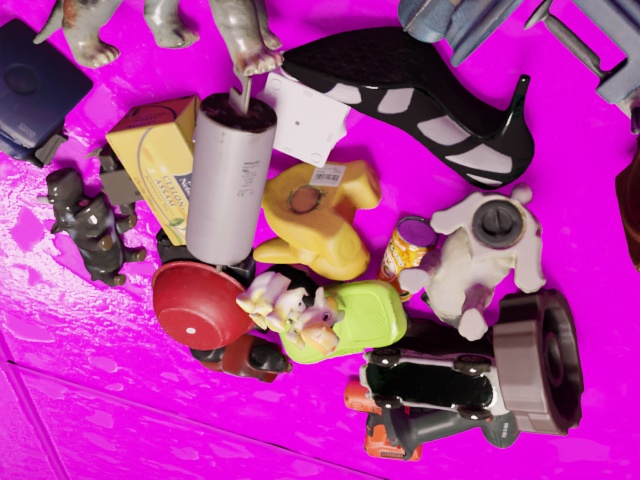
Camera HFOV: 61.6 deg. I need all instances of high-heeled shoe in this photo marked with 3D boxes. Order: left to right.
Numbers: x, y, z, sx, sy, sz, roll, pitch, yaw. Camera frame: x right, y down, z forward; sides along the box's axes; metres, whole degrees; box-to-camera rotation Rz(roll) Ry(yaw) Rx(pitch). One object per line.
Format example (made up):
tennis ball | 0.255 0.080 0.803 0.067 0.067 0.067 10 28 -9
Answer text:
high-heeled shoe | 0.087 -0.116 0.521 0.249 0.086 0.145 11 147 7

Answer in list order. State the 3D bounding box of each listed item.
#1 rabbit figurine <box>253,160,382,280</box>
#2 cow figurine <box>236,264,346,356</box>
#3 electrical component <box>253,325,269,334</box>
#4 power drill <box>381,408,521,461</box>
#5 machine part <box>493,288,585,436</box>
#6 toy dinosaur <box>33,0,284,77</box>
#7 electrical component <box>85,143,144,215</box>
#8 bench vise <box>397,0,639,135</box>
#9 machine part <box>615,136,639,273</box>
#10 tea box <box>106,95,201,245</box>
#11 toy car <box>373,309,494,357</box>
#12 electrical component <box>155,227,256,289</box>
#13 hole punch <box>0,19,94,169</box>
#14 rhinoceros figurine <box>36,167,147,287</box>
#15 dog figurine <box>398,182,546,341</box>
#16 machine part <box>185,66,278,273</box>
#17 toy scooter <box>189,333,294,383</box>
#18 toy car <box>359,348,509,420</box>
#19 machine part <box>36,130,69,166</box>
rabbit figurine | -0.001 -0.002 0.637 0.163 0.122 0.173 -2 151 23
cow figurine | -0.023 0.082 0.677 0.168 0.098 0.068 18 152 45
electrical component | -0.117 0.114 0.843 0.094 0.021 0.063 27 135 -7
power drill | 0.195 0.239 0.768 0.207 0.086 0.231 -22 135 8
machine part | 0.261 0.141 0.637 0.056 0.179 0.179 -13 128 37
toy dinosaur | -0.128 -0.245 0.445 0.405 0.131 0.191 7 122 18
electrical component | -0.251 -0.082 0.688 0.078 0.045 0.102 -18 133 -4
bench vise | 0.166 -0.189 0.379 0.240 0.129 0.223 45 140 -1
machine part | 0.336 -0.055 0.409 0.087 0.201 0.201 31 134 -9
tea box | -0.162 -0.077 0.643 0.098 0.068 0.169 -5 130 23
toy car | 0.163 0.138 0.754 0.202 0.053 0.089 12 146 1
electrical component | -0.157 0.034 0.756 0.134 0.058 0.114 13 137 6
hole punch | -0.330 -0.163 0.589 0.092 0.116 0.142 -32 118 29
rhinoceros figurine | -0.320 -0.017 0.756 0.112 0.073 0.190 14 138 20
dog figurine | 0.179 0.022 0.611 0.172 0.190 0.121 -43 76 10
machine part | -0.094 -0.058 0.553 0.079 0.079 0.243 19 128 0
toy scooter | -0.116 0.189 0.877 0.184 0.075 0.135 7 164 29
toy car | 0.143 0.180 0.687 0.202 0.056 0.073 -3 93 32
machine part | -0.388 -0.151 0.668 0.138 0.039 0.084 40 136 -22
